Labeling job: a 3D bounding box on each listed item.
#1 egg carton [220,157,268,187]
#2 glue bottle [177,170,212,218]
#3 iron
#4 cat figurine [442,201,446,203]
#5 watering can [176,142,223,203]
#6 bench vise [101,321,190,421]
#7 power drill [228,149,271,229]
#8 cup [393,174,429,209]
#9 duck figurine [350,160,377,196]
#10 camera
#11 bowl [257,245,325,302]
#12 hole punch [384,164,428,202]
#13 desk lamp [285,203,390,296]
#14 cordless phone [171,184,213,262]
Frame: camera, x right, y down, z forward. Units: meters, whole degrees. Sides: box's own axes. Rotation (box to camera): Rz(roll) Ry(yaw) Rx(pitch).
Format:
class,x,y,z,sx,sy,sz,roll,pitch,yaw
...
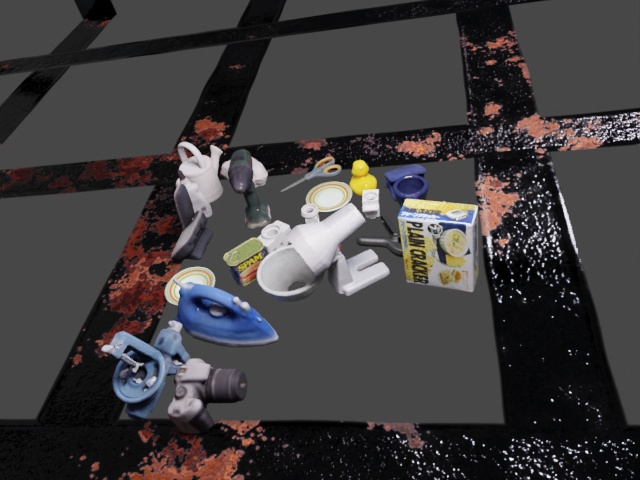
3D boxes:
class,x,y,z,sx,sy,sz,roll,pitch,yaw
egg carton,-0.231,-0.206,1.749,0.107,0.069,0.149,-36,46,-21
glue bottle,-0.368,-0.128,1.629,0.078,0.173,0.037,-20,43,-5
iron,-0.221,0.158,1.309,0.257,0.142,0.119,10,48,25
cat figurine,0.325,-0.043,1.386,0.067,0.118,0.127,-18,43,-3
watering can,-0.362,-0.214,1.703,0.100,0.194,0.173,4,46,20
bench vise,-0.376,0.242,1.205,0.121,0.220,0.207,-4,44,12
power drill,-0.196,-0.136,1.563,0.075,0.209,0.229,-15,42,0
cup,0.241,-0.100,1.487,0.091,0.095,0.117,-11,43,4
duck figurine,0.117,-0.181,1.614,0.077,0.086,0.104,-16,42,-1
camera,-0.229,0.311,1.180,0.136,0.101,0.143,-4,44,12
bowl,-0.064,0.093,1.383,0.167,0.075,0.167,-8,43,8
hole punch,0.231,-0.172,1.569,0.108,0.091,0.101,-16,42,-1
desk lamp,0.040,0.025,1.324,0.203,0.214,0.117,-26,44,-12
cordless phone,-0.368,-0.046,1.533,0.094,0.185,0.147,-3,44,13
